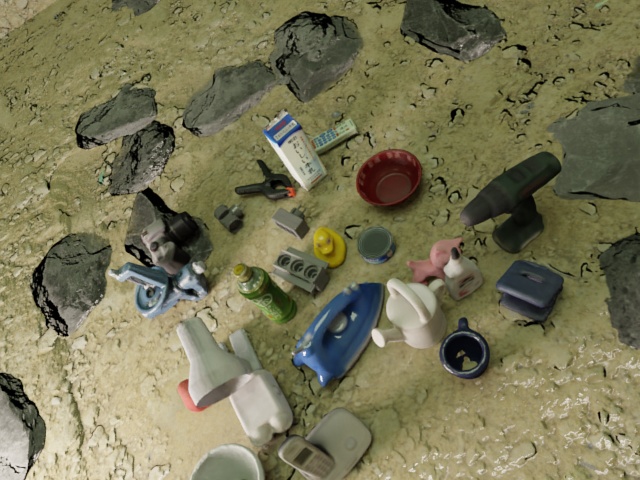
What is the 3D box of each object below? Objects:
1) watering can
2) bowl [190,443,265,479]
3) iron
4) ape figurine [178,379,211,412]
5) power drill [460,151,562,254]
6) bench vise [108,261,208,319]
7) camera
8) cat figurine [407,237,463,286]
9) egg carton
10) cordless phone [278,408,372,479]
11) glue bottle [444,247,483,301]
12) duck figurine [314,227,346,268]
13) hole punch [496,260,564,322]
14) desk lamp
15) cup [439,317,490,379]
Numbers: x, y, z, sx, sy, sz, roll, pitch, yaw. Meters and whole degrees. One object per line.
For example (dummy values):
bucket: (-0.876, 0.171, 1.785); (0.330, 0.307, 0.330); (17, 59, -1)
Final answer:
watering can: (0.178, 0.141, 1.118); (0.100, 0.195, 0.173); (17, 69, 31)
bowl: (-0.172, 0.495, 1.135); (0.167, 0.075, 0.167); (-11, 58, 18)
iron: (0.038, 0.167, 1.197); (0.118, 0.142, 0.258); (28, 75, 34)
ape figurine: (-0.279, 0.336, 1.265); (0.077, 0.092, 0.076); (25, 74, 33)
power drill: (0.383, -0.063, 1.142); (0.230, 0.209, 0.075); (-42, 54, -4)
bench vise: (-0.387, 0.089, 1.380); (0.207, 0.220, 0.121); (-41, 54, -3)
camera: (-0.392, -0.008, 1.514); (0.137, 0.101, 0.142); (-37, 54, 0)
cat figurine: (0.243, 0.042, 1.196); (0.127, 0.118, 0.067); (-15, 56, 15)
egg carton: (-0.122, 0.351, 1.202); (0.107, 0.070, 0.150); (-38, 54, -1)
cordless phone: (0.006, 0.374, 1.060); (0.093, 0.186, 0.148); (34, 78, 35)
glue bottle: (0.277, 0.060, 1.136); (0.078, 0.174, 0.037); (-37, 53, -1)
duck figurine: (0.012, 0.005, 1.339); (0.077, 0.086, 0.104); (-25, 54, 8)
hole punch: (0.407, 0.088, 1.114); (0.108, 0.091, 0.101); (24, 73, 33)
desk lamp: (-0.213, 0.259, 1.207); (0.118, 0.214, 0.202); (-34, 54, 2)
cup: (0.280, 0.215, 1.091); (0.091, 0.095, 0.118); (-8, 59, 20)
